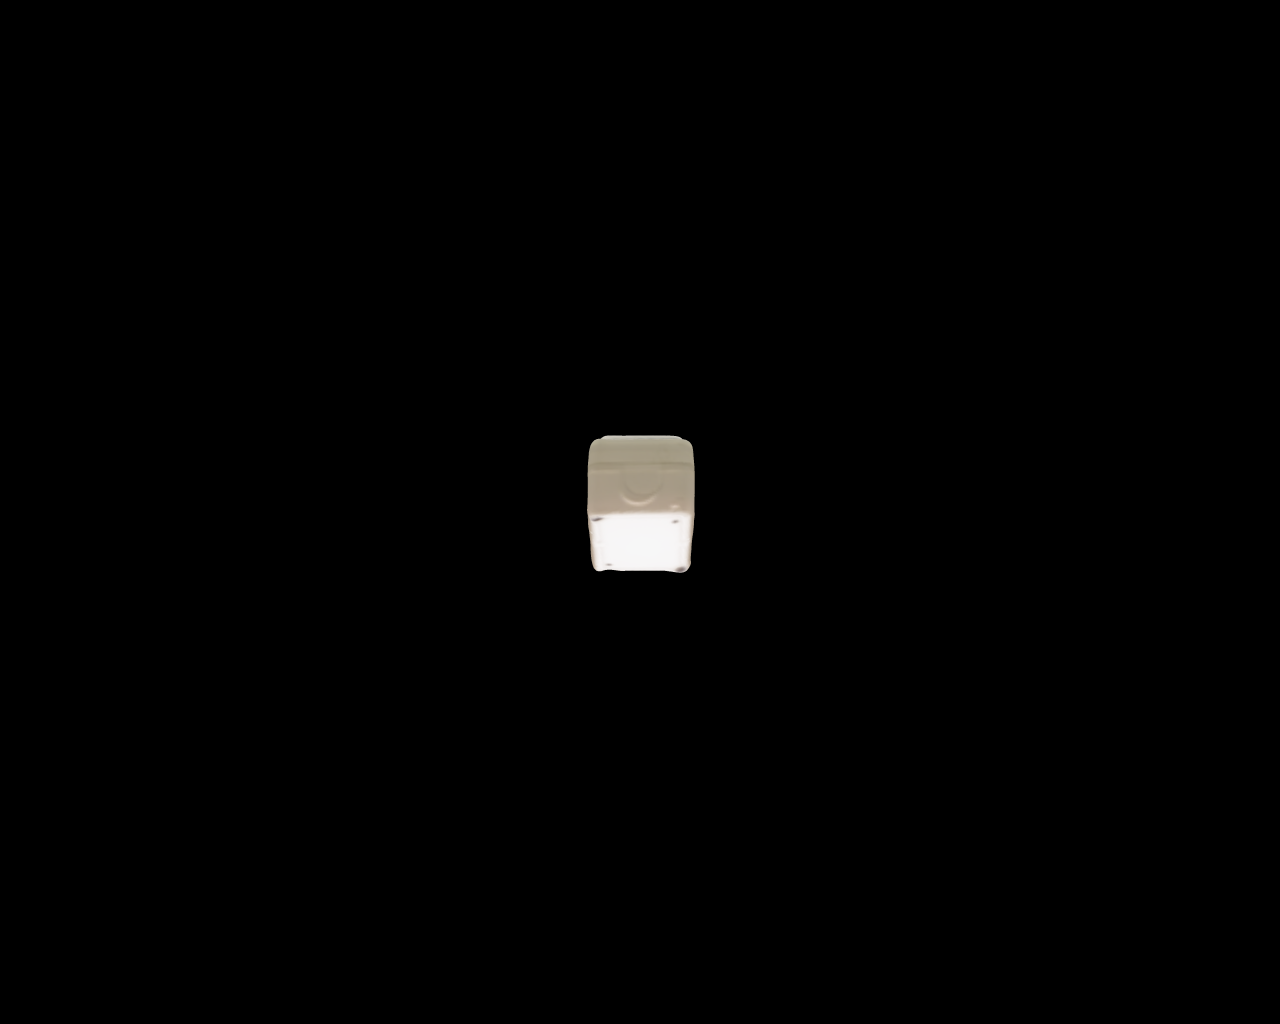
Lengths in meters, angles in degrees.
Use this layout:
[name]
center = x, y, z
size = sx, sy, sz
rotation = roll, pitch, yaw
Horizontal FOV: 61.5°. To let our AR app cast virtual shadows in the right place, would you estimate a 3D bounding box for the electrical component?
[electrical component]
center = 0.001, -0.003, 0.650
size = 0.062, 0.061, 0.096
rotation = 0, -28, 0
